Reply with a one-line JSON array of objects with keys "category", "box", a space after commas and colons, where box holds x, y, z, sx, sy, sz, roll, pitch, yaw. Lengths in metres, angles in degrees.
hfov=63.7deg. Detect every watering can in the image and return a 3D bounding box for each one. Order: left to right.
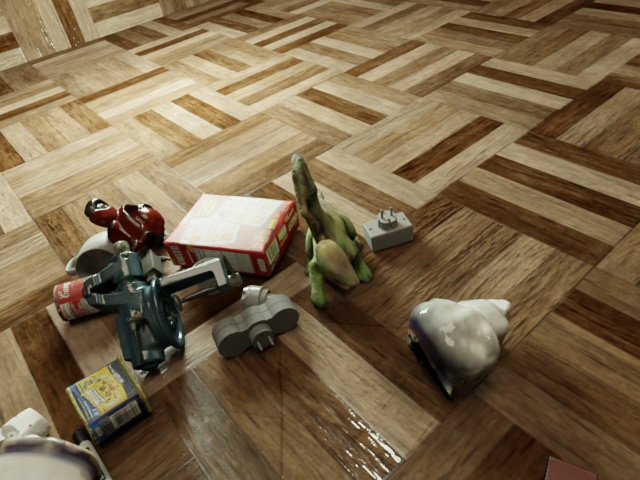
[{"category": "watering can", "box": [-0.319, 0.339, 0.582, 0.347, 0.101, 0.229, -2, 34, 5]}]

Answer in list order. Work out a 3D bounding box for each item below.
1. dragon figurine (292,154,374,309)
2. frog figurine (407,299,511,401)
[{"category": "dragon figurine", "box": [0.003, -0.045, 0.894, 0.122, 0.237, 0.420, -17, 41, -1]}, {"category": "frog figurine", "box": [0.210, 0.125, 0.732, 0.160, 0.121, 0.139, -31, 23, -8]}]
